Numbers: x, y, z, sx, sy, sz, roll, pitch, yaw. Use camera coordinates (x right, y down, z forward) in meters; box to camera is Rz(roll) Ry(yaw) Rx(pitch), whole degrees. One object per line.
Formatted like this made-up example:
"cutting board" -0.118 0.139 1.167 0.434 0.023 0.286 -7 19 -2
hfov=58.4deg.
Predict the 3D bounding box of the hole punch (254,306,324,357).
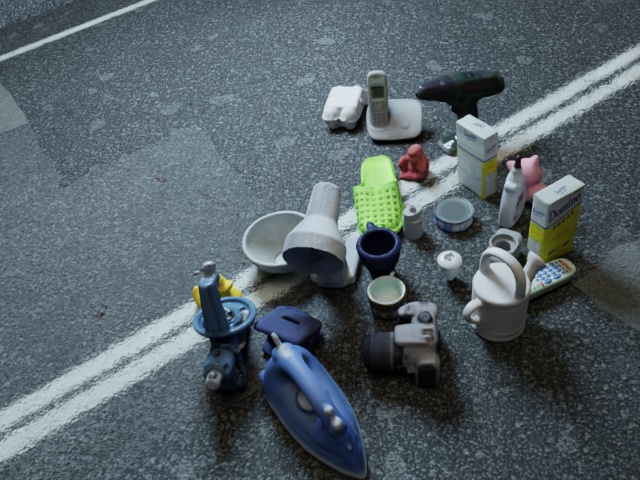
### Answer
"hole punch" -0.059 0.170 1.087 0.108 0.091 0.101 18 52 26

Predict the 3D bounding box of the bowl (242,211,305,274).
"bowl" -0.081 0.017 1.250 0.167 0.075 0.167 -6 46 6

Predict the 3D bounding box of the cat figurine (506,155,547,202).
"cat figurine" 0.467 -0.127 1.250 0.067 0.118 0.127 -28 47 -15

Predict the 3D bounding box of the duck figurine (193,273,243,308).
"duck figurine" -0.219 0.101 1.189 0.104 0.086 0.077 2 47 14

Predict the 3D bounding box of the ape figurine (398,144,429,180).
"ape figurine" 0.228 -0.190 1.377 0.076 0.092 0.077 -24 47 -12

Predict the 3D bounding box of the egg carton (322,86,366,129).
"egg carton" 0.070 -0.373 1.600 0.107 0.069 0.150 4 47 15

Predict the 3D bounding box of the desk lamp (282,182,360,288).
"desk lamp" 0.011 0.004 1.147 0.117 0.214 0.203 3 47 15

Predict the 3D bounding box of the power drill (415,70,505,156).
"power drill" 0.337 -0.315 1.394 0.230 0.209 0.075 -22 46 -10

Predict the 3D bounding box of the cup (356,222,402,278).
"cup" 0.120 0.027 1.187 0.091 0.095 0.117 -16 46 -4

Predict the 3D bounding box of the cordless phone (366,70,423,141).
"cordless phone" 0.189 -0.350 1.473 0.147 0.185 0.094 -3 46 9

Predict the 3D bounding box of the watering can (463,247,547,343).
"watering can" 0.326 0.083 1.022 0.100 0.194 0.173 22 55 29

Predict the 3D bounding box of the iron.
"iron" -0.008 0.267 0.948 0.119 0.142 0.257 -31 49 -18

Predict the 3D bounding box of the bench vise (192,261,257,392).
"bench vise" -0.171 0.156 1.032 0.121 0.220 0.207 -17 46 -5

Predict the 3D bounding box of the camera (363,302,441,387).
"camera" 0.146 0.180 1.029 0.136 0.101 0.143 -3 46 9

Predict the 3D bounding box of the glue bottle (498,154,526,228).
"glue bottle" 0.409 -0.108 1.205 0.037 0.173 0.078 21 54 28
